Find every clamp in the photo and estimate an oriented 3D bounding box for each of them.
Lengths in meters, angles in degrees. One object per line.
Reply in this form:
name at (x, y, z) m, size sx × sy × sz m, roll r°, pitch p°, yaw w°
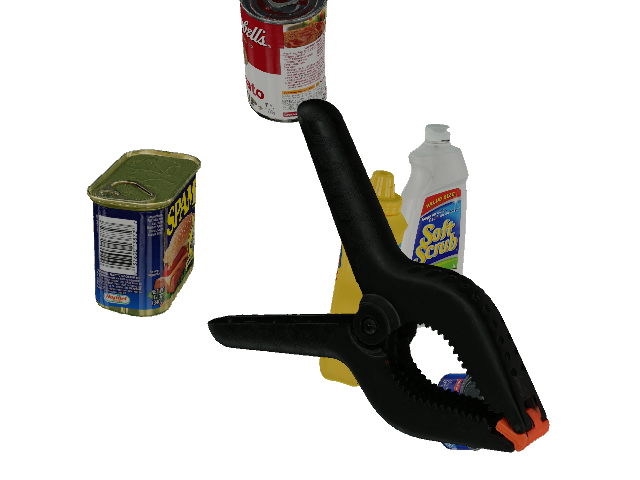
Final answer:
clamp at (0.035, 0.031, 0.570) m, size 0.210 × 0.165 × 0.036 m, roll 31°, pitch 28°, yaw 29°

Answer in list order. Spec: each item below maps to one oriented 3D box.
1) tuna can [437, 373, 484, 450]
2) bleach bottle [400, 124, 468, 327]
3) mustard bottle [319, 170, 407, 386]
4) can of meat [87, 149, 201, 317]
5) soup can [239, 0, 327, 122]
tuna can at (0.157, 0.190, 1.186) m, size 0.034 × 0.086 × 0.086 m, roll -5°, pitch -3°, yaw 30°
bleach bottle at (0.132, -0.019, 1.337) m, size 0.102 × 0.251 × 0.068 m, roll -3°, pitch 17°, yaw -17°
mustard bottle at (0.042, 0.029, 0.971) m, size 0.058 × 0.192 × 0.096 m, roll 14°, pitch 21°, yaw 14°
can of meat at (-0.120, -0.006, 0.735) m, size 0.057 × 0.084 × 0.102 m, roll 7°, pitch 24°, yaw 7°
soup can at (-0.028, -0.153, 0.849) m, size 0.068 × 0.068 × 0.102 m, roll 0°, pitch -42°, yaw 1°
